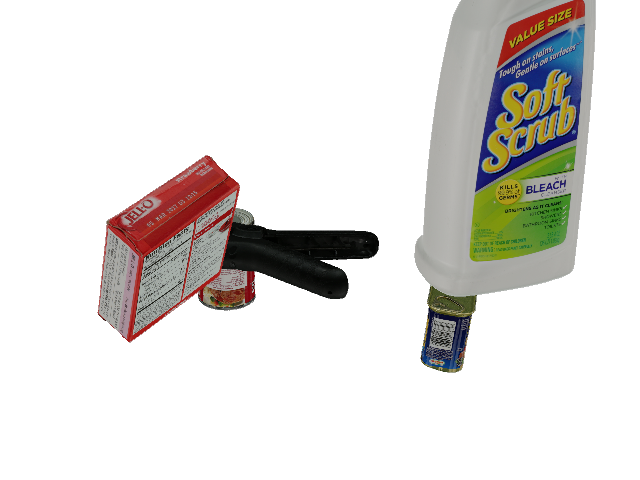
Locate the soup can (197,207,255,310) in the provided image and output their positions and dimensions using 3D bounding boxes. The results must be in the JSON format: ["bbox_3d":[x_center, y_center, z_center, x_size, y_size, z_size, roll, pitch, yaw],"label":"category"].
[{"bbox_3d":[-0.110,0.020,1.238,0.068,0.102,0.068,1,25,-1],"label":"soup can"}]

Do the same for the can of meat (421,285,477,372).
[{"bbox_3d":[0.155,0.100,1.298,0.057,0.084,0.102,10,24,7],"label":"can of meat"}]

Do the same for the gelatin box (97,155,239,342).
[{"bbox_3d":[-0.084,0.005,0.583,0.073,0.030,0.089,-39,-20,-34],"label":"gelatin box"}]

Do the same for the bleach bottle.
[{"bbox_3d":[0.109,-0.094,0.627,0.102,0.251,0.068,-9,29,-13],"label":"bleach bottle"}]

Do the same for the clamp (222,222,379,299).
[{"bbox_3d":[-0.057,0.009,0.909,0.210,0.036,0.164,6,12,4],"label":"clamp"}]
